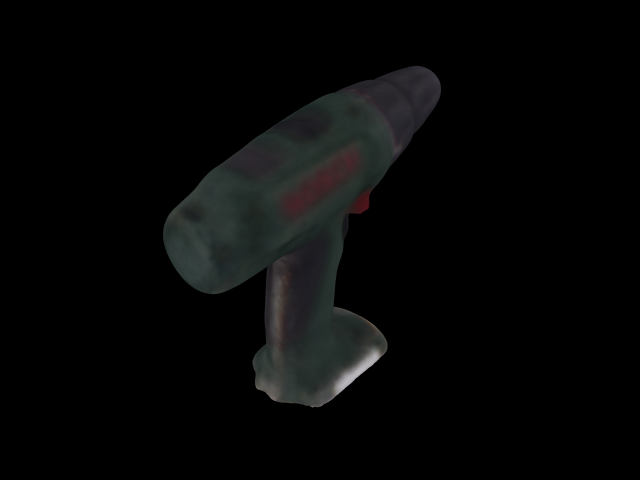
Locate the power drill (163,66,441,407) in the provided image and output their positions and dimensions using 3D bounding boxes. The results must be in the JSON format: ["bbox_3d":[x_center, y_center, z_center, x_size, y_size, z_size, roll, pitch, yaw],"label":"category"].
[{"bbox_3d":[0.004,0.001,0.400,0.075,0.208,0.230,24,38,35],"label":"power drill"}]
